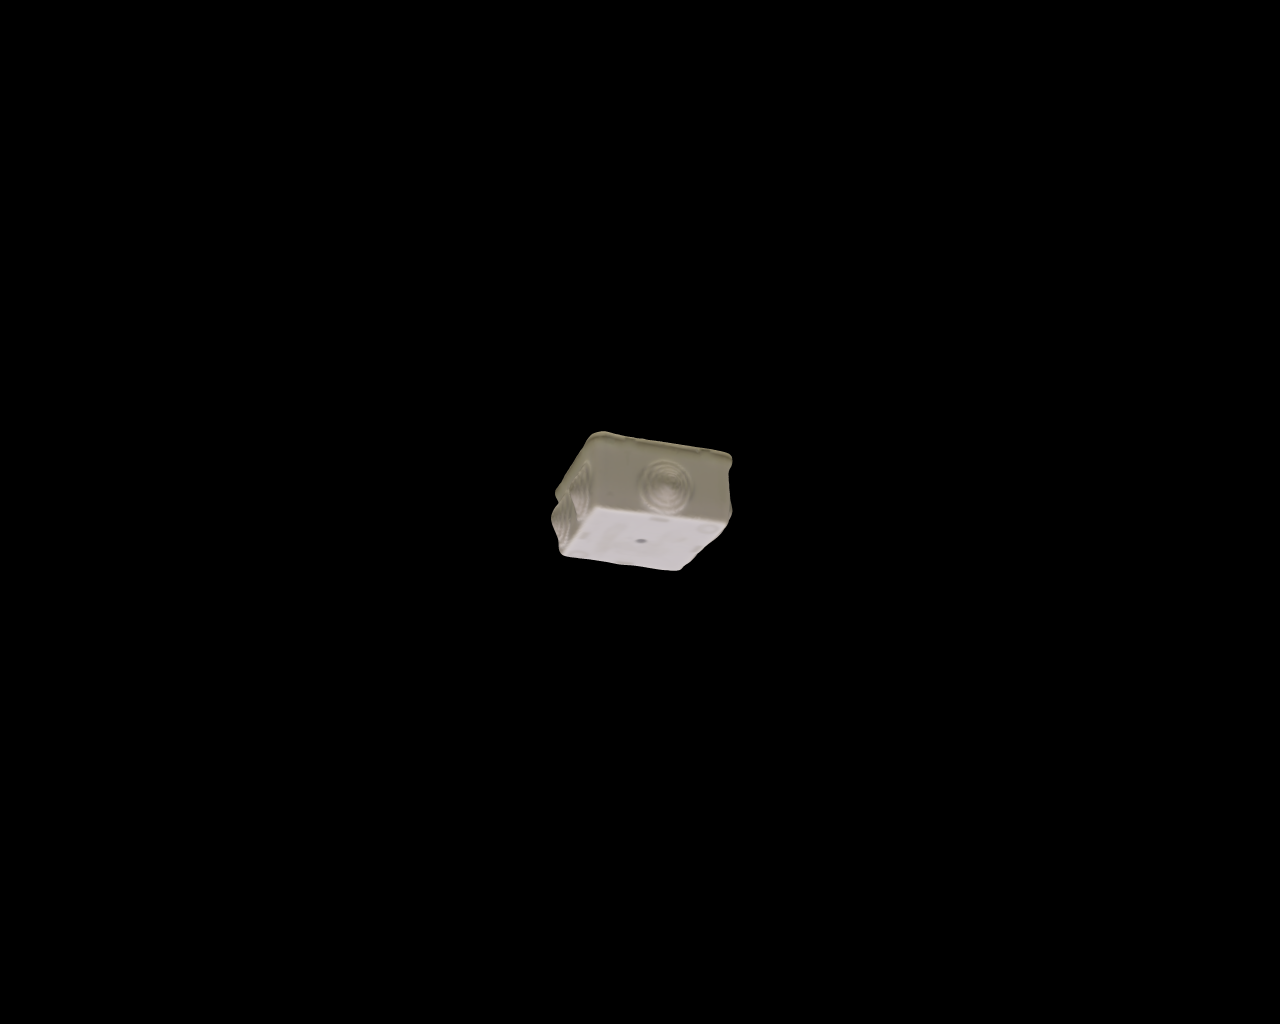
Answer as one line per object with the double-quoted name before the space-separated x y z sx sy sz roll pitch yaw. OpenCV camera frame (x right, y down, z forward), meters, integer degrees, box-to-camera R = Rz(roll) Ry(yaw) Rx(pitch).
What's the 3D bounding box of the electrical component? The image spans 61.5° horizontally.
"electrical component" 0.001 -0.003 0.650 0.100 0.048 0.099 8 -26 -18
